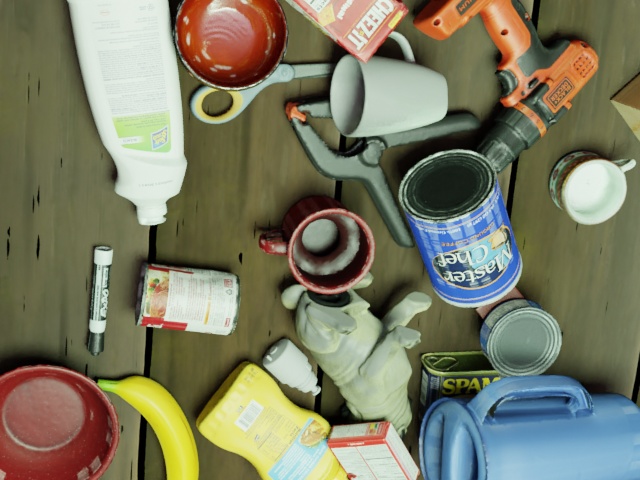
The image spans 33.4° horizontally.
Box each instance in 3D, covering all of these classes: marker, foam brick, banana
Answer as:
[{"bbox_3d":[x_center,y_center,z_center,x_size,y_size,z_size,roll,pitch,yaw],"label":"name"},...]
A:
[{"bbox_3d":[-0.236,0.067,1.142,0.020,0.020,0.121,4,106,-13],"label":"marker"},{"bbox_3d":[0.211,0.080,1.221,0.053,0.051,0.078,-40,110,4],"label":"foam brick"},{"bbox_3d":[-0.175,0.224,1.196,0.070,0.037,0.198,-19,109,15],"label":"banana"}]

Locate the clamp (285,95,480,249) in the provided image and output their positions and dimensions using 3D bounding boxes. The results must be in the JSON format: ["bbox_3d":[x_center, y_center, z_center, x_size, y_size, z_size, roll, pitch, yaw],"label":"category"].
[{"bbox_3d":[0.062,-0.104,1.141,0.209,0.036,0.164,31,97,-22],"label":"clamp"}]

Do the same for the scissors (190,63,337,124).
[{"bbox_3d":[-0.049,-0.157,1.112,0.201,0.016,0.096,11,102,-13],"label":"scissors"}]

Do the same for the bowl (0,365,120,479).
[{"bbox_3d":[-0.298,0.199,1.150,0.162,0.055,0.162,-3,107,-11],"label":"bowl"}]

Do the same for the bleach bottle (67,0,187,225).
[{"bbox_3d":[-0.190,-0.136,1.067,0.102,0.068,0.251,-7,110,-9],"label":"bleach bottle"}]

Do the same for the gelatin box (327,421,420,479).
[{"bbox_3d":[0.060,0.240,1.181,0.073,0.030,0.089,-11,126,30],"label":"gelatin box"}]

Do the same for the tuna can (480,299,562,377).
[{"bbox_3d":[0.222,0.109,1.185,0.086,0.034,0.086,-3,108,-9],"label":"tuna can"}]

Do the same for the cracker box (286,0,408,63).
[{"bbox_3d":[-0.029,-0.270,1.004,0.213,0.164,0.072,38,98,-19],"label":"cracker box"}]

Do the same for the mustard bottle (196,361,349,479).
[{"bbox_3d":[-0.038,0.228,1.197,0.191,0.058,0.096,40,81,-11],"label":"mustard bottle"}]

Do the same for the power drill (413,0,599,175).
[{"bbox_3d":[0.184,-0.184,1.121,0.184,0.057,0.187,-48,112,-9],"label":"power drill"}]

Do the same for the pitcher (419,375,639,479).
[{"bbox_3d":[0.245,0.223,1.176,0.242,0.149,0.145,-2,79,-25],"label":"pitcher"}]

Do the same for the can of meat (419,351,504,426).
[{"bbox_3d":[0.166,0.179,1.239,0.102,0.057,0.084,-1,108,-12],"label":"can of meat"}]

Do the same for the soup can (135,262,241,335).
[{"bbox_3d":[-0.141,0.063,1.135,0.102,0.068,0.068,8,105,-14],"label":"soup can"}]

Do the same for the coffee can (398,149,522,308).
[{"bbox_3d":[0.150,-0.011,1.129,0.103,0.103,0.140,-28,133,-2],"label":"coffee can"}]

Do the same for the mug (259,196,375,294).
[{"bbox_3d":[-0.007,0.001,1.135,0.117,0.081,0.093,-4,108,-11],"label":"mug"}]

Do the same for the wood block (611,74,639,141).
[{"bbox_3d":[0.437,-0.183,1.165,0.206,0.091,0.090,-41,110,3],"label":"wood block"}]
